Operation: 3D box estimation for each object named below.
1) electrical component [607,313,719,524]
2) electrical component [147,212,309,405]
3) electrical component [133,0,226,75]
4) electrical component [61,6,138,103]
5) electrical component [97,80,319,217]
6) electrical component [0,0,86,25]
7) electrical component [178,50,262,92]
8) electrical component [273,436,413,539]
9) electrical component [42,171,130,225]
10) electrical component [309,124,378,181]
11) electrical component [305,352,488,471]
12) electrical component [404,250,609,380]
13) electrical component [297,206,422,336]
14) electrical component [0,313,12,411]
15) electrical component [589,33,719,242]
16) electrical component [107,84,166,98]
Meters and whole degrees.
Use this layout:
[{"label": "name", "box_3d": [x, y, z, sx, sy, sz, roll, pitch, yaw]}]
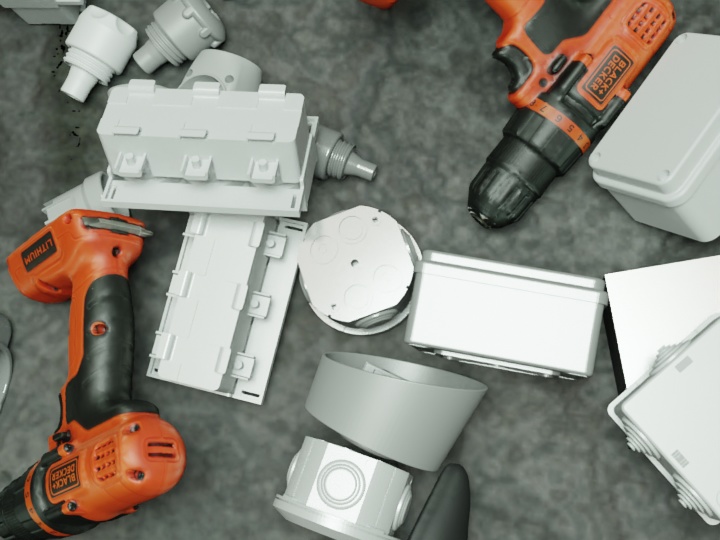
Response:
[{"label": "electrical component", "box_3d": [0.201, 0.081, 0.596, 0.100, 0.048, 0.099, -41, 78, -1]}, {"label": "electrical component", "box_3d": [-0.088, 0.017, 0.691, 0.079, 0.063, 0.121, 13, 82, 9]}, {"label": "electrical component", "box_3d": [-0.127, -0.160, 0.737, 0.062, 0.048, 0.048, -38, 78, 8]}, {"label": "electrical component", "box_3d": [-0.184, -0.146, 0.742, 0.043, 0.043, 0.062, 27, 86, 11]}, {"label": "electrical component", "box_3d": [-0.092, -0.075, 0.654, 0.121, 0.063, 0.078, 3, 53, 7]}, {"label": "electrical component", "box_3d": [-0.221, -0.238, 0.752, 0.079, 0.063, 0.121, 2, 81, 8]}, {"label": "electrical component", "box_3d": [-0.082, -0.100, 0.715, 0.079, 0.044, 0.077, 13, 82, 25]}, {"label": "electrical component", "box_3d": [-0.008, 0.137, 0.653, 0.080, 0.080, 0.051, 18, 78, 10]}, {"label": "electrical component", "box_3d": [-0.185, -0.039, 0.726, 0.046, 0.040, 0.040, -24, 78, 8]}, {"label": "electrical component", "box_3d": [-0.018, -0.075, 0.712, 0.061, 0.035, 0.035, 23, 84, 8]}, {"label": "electrical component", "box_3d": [0.019, 0.078, 0.651, 0.099, 0.099, 0.064, 26, 91, 11]}, {"label": "electrical component", "box_3d": [0.087, 0.030, 0.643, 0.109, 0.109, 0.056, 10, 84, 9]}, {"label": "electrical component", "box_3d": [0.000, 0.000, 0.689, 0.080, 0.051, 0.080, -1, 80, 7]}, {"label": "electrical component", "box_3d": [-0.271, 0.069, 0.711, 0.059, 0.053, 0.095, 13, 82, 9]}, {"label": "electrical component", "box_3d": [0.204, -0.083, 0.653, 0.057, 0.078, 0.113, 40, 84, -33]}, {"label": "electrical component", "box_3d": [-0.148, -0.089, 0.729, 0.044, 0.044, 0.065, -2, 85, 7]}]
